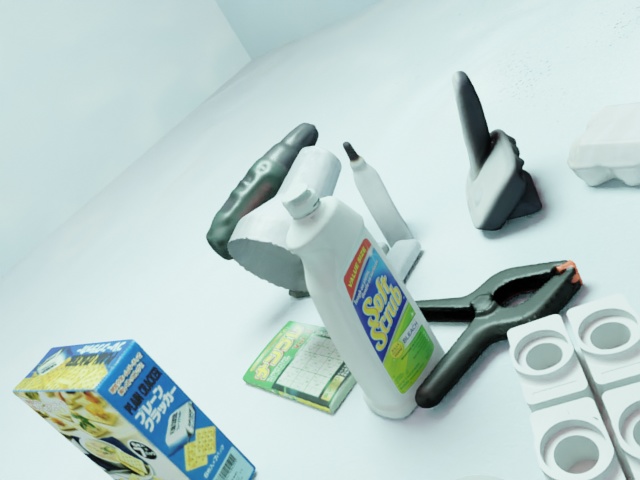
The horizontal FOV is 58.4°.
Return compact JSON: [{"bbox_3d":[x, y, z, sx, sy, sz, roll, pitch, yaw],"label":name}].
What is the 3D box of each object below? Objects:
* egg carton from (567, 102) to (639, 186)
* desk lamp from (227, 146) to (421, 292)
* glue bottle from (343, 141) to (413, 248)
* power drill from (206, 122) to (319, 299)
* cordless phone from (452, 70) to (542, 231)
[{"bbox_3d":[0.377,-0.114,0.676,0.107,0.069,0.149,-47,29,-25],"label":"egg carton"},{"bbox_3d":[0.007,0.003,0.728,0.117,0.214,0.203,-5,38,44],"label":"desk lamp"},{"bbox_3d":[0.077,-0.069,0.818,0.037,0.173,0.078,-28,27,10],"label":"glue bottle"},{"bbox_3d":[-0.045,-0.029,0.846,0.230,0.209,0.075,-43,28,-19],"label":"power drill"},{"bbox_3d":[0.207,-0.118,0.742,0.094,0.185,0.147,-24,28,17],"label":"cordless phone"}]
